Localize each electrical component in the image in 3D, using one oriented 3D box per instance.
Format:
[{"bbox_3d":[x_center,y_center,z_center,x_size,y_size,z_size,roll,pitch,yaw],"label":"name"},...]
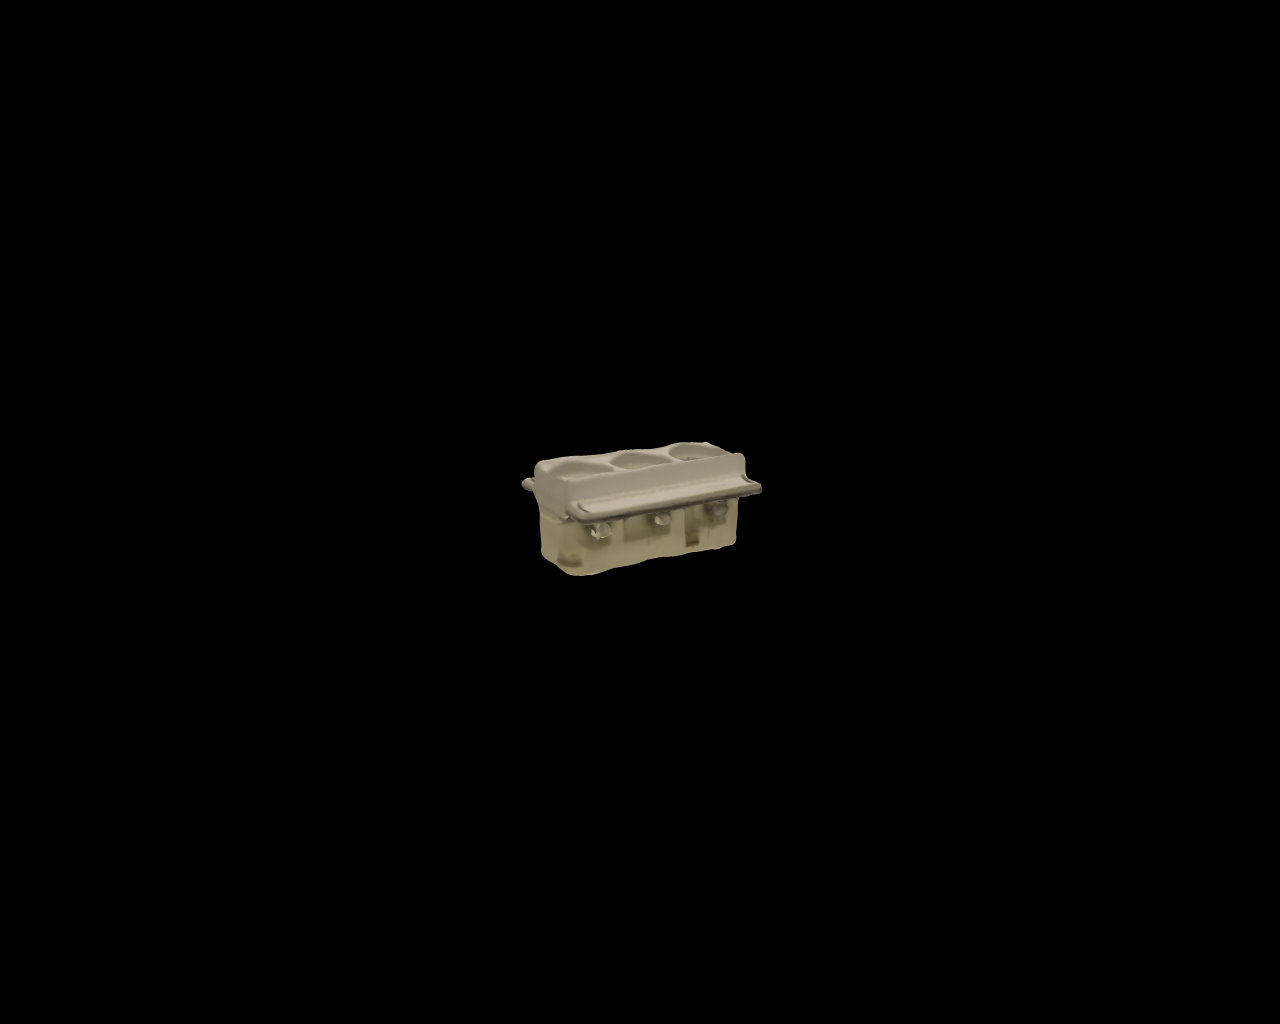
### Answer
[{"bbox_3d":[0.001,-0.003,0.650,0.121,0.063,0.079,-9,19,-29],"label":"electrical component"}]
